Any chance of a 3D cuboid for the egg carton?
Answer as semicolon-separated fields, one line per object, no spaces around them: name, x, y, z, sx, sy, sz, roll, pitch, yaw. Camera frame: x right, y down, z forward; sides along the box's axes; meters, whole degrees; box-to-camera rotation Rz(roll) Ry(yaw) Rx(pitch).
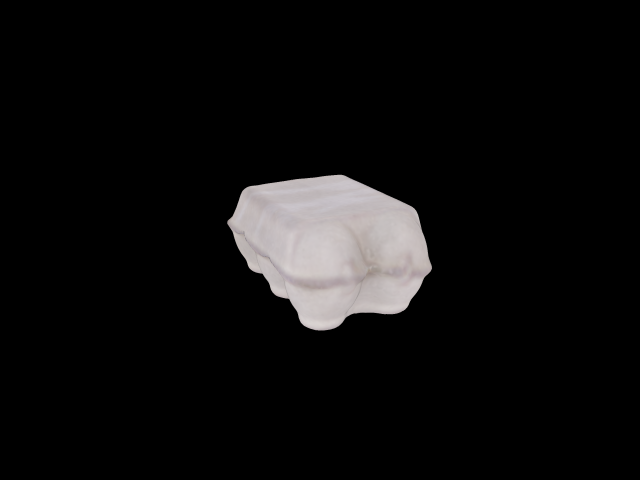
egg carton;0.004;0.001;0.400;0.107;0.069;0.150;-10;22;-26
